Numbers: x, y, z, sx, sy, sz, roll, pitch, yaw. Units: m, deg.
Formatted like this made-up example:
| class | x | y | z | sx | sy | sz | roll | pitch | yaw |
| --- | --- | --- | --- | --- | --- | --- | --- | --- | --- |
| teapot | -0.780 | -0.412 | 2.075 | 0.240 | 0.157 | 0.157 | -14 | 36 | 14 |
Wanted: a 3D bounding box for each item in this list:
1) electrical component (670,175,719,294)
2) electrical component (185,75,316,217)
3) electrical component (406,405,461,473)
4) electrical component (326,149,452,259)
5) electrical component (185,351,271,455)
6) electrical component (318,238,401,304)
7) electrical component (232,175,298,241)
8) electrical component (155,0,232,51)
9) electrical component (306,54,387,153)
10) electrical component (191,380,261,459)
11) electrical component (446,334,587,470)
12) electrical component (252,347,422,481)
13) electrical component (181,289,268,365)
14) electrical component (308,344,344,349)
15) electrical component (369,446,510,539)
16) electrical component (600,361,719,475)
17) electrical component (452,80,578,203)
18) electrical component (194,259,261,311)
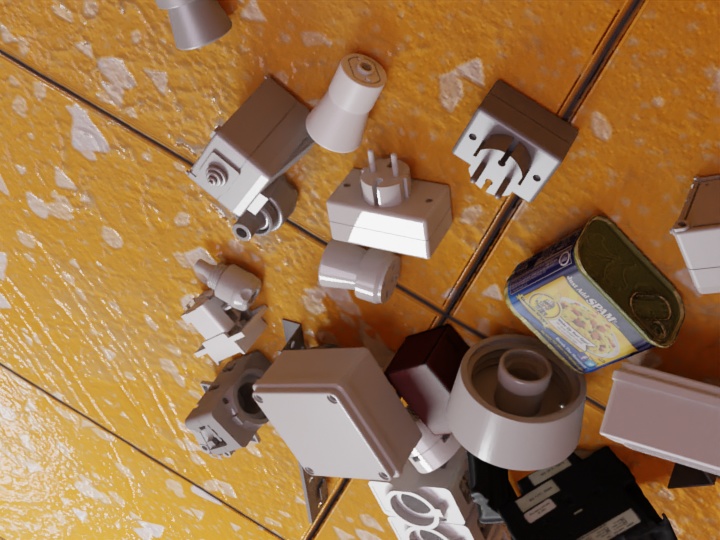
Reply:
| class | x | y | z | sx | sy | sz | roll | pitch | yaw |
| --- | --- | --- | --- | --- | --- | --- | --- | --- | --- |
| electrical component | 0.245 | -0.023 | 0.679 | 0.096 | 0.061 | 0.061 | -7 | 124 | 38 |
| electrical component | -0.080 | -0.086 | 0.807 | 0.061 | 0.096 | 0.062 | 39 | 140 | -6 |
| electrical component | 0.059 | 0.147 | 0.972 | 0.047 | 0.055 | 0.055 | 49 | 138 | -10 |
| electrical component | 0.021 | -0.058 | 0.806 | 0.083 | 0.047 | 0.075 | 13 | 134 | 24 |
| electrical component | -0.117 | 0.128 | 1.041 | 0.056 | 0.089 | 0.050 | -23 | 114 | 45 |
| electrical component | 0.000 | 0.000 | 0.876 | 0.055 | 0.045 | 0.045 | 18 | 137 | 18 |
| electrical component | -0.081 | -0.048 | 0.870 | 0.043 | 0.062 | 0.043 | 18 | 135 | 18 |
| electrical component | -0.123 | -0.193 | 0.773 | 0.045 | 0.045 | 0.055 | 1 | 129 | 33 |
| electrical component | -0.008 | -0.121 | 0.769 | 0.044 | 0.044 | 0.065 | 33 | 135 | 2 |
| electrical component | -0.139 | 0.155 | 1.103 | 0.042 | 0.063 | 0.081 | 2 | 129 | 31 |
| electrical component | 0.125 | 0.096 | 0.842 | 0.108 | 0.108 | 0.060 | 20 | 131 | 17 |
| electrical component | -0.020 | 0.123 | 0.926 | 0.109 | 0.056 | 0.108 | -6 | 125 | 43 |
| electrical component | -0.130 | 0.048 | 1.012 | 0.081 | 0.042 | 0.063 | -26 | 108 | 45 |
| electrical component | -0.025 | 0.088 | 0.979 | 0.062 | 0.043 | 0.043 | -15 | 120 | 40 |
| electrical component | 0.080 | 0.242 | 1.042 | 0.089 | 0.061 | 0.150 | -2 | 127 | 35 |
| electrical component | 0.238 | 0.112 | 0.779 | 0.109 | 0.056 | 0.109 | 15 | 174 | 22 |
| electrical component | 0.097 | -0.075 | 0.716 | 0.066 | 0.076 | 0.047 | 33 | 139 | 2 |
| electrical component | -0.122 | 0.009 | 0.974 | 0.061 | 0.035 | 0.035 | 29 | 139 | 9 |
